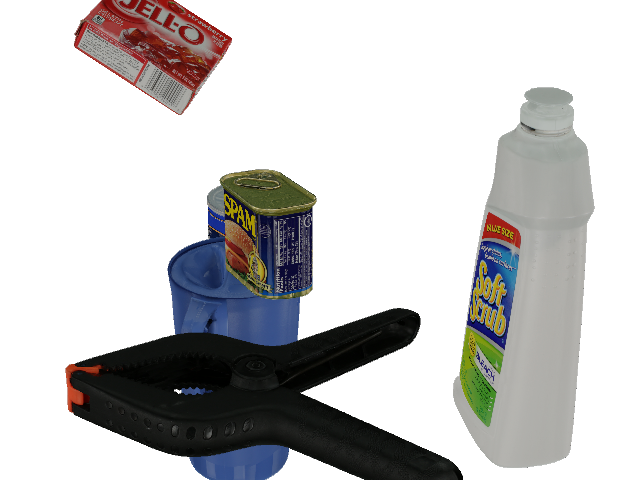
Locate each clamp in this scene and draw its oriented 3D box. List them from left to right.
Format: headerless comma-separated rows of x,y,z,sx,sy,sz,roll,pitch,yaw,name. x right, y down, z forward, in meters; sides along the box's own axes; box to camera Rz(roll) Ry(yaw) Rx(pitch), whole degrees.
-0.030,0.078,0.587,0.210,0.036,0.164,5,25,2,clamp

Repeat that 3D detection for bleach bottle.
0.132,0.021,0.688,0.068,0.251,0.102,-6,30,-10,bleach bottle

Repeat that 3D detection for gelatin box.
-0.115,-0.138,0.740,0.089,0.073,0.030,33,-47,-7,gelatin box

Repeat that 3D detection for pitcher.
-0.089,0.131,1.089,0.149,0.243,0.145,-11,29,-24,pitcher

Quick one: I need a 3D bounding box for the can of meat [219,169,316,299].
-0.045,-0.005,0.910,0.057,0.084,0.102,-11,24,-25,can of meat

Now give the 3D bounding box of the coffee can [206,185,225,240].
-0.085,0.012,1.283,0.103,0.140,0.103,2,26,-1,coffee can
